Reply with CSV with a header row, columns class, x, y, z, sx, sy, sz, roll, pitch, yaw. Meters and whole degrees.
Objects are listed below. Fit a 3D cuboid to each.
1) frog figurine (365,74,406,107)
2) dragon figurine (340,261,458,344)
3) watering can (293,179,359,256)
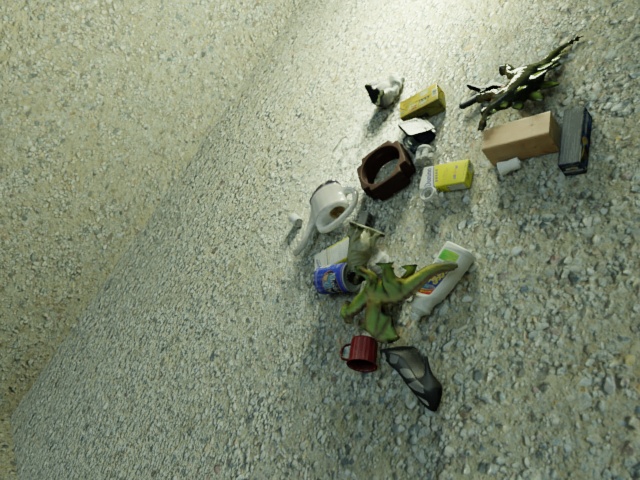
class,x,y,z,sx,sy,sz,roll,pitch,yaw
frog figurine,0.291,-0.639,2.200,0.161,0.121,0.138,-25,19,-25
dragon figurine,0.213,0.185,1.526,0.408,0.121,0.246,-7,70,42
watering can,0.006,-0.102,2.021,0.344,0.102,0.229,-38,38,17
